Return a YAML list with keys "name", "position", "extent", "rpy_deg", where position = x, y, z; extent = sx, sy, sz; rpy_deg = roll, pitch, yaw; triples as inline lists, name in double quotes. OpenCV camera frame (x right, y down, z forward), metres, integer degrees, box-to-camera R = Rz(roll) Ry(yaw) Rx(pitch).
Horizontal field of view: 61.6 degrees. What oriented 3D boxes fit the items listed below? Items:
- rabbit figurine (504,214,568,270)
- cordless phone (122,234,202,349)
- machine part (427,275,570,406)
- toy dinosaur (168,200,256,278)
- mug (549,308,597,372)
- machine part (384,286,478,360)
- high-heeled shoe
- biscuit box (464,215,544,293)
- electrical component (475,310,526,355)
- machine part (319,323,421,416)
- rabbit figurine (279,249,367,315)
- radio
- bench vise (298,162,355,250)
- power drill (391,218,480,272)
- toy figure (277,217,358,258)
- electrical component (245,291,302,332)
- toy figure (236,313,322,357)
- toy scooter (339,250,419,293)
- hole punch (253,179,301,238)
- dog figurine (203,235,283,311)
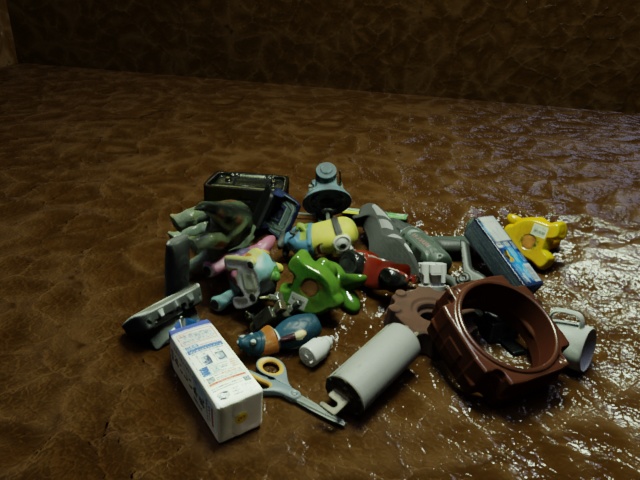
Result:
- name: "rabbit figurine"
  position: [0.539, -0.002, 1.347]
  extent: [0.163, 0.121, 0.173]
  rpy_deg: [16, 15, 41]
- name: "cordless phone"
  position: [-0.281, 0.087, 0.965]
  extent: [0.089, 0.184, 0.146]
  rpy_deg: [27, 35, 29]
- name: "machine part"
  position: [0.307, 0.165, 0.927]
  extent: [0.201, 0.087, 0.201]
  rpy_deg: [-8, 51, -26]
- name: "toy dinosaur"
  position: [-0.202, -0.028, 1.111]
  extent: [0.192, 0.131, 0.405]
  rpy_deg: [-30, 2, -25]
- name: "mug"
  position: [0.436, 0.175, 0.981]
  extent: [0.107, 0.109, 0.081]
  rpy_deg: [11, 31, 42]
- name: "machine part"
  position: [0.216, 0.154, 1.038]
  extent: [0.179, 0.056, 0.179]
  rpy_deg: [4, 28, -2]
- name: "high-heeled shoe"
  position: [0.174, 0.003, 1.297]
  extent: [0.249, 0.086, 0.145]
  rpy_deg: [49, 28, 22]
- name: "biscuit box"
  position: [0.407, 0.039, 1.198]
  extent: [0.059, 0.062, 0.203]
  rpy_deg: [-8, 54, -25]
- name: "electrical component"
  position: [0.349, 0.168, 1.038]
  extent: [0.075, 0.047, 0.119]
  rpy_deg: [-6, 28, -17]
- name: "machine part"
  position: [0.090, 0.209, 0.883]
  extent: [0.079, 0.079, 0.243]
  rpy_deg: [24, 37, 33]
- name: "rabbit figurine"
  position: [0.015, 0.080, 1.097]
  extent: [0.159, 0.121, 0.170]
  rpy_deg: [15, 15, 14]
- name: "radio"
  position: [-0.201, -0.137, 1.517]
  extent: [0.230, 0.073, 0.131]
  rpy_deg: [6, 28, 4]
- name: "bench vise"
  position: [0.013, -0.067, 1.342]
  extent: [0.129, 0.223, 0.241]
  rpy_deg: [2, 59, -14]
- name: "power drill"
  position: [0.294, -0.004, 1.323]
  extent: [0.207, 0.085, 0.232]
  rpy_deg: [-1, 30, -18]
- name: "toy figure"
  position: [-0.004, -0.005, 1.219]
  extent: [0.180, 0.089, 0.082]
  rpy_deg: [-5, -13, 15]
- name: "electrical component"
  position: [-0.092, 0.134, 0.996]
  extent: [0.078, 0.102, 0.045]
  rpy_deg: [-1, 56, -46]
- name: "toy figure"
  position: [-0.073, 0.174, 0.962]
  extent: [0.154, 0.064, 0.058]
  rpy_deg: [-16, 71, -24]
- name: "toy scooter"
  position: [0.138, 0.070, 1.163]
  extent: [0.135, 0.075, 0.184]
  rpy_deg: [8, 6, -42]
- name: "hole punch"
  position: [-0.114, -0.069, 1.351]
  extent: [0.092, 0.142, 0.116]
  rpy_deg: [19, 15, -19]
- name: "dog figurine"
  position: [-0.127, 0.055, 1.109]
  extent: [0.192, 0.108, 0.219]
  rpy_deg: [-11, 11, 32]
